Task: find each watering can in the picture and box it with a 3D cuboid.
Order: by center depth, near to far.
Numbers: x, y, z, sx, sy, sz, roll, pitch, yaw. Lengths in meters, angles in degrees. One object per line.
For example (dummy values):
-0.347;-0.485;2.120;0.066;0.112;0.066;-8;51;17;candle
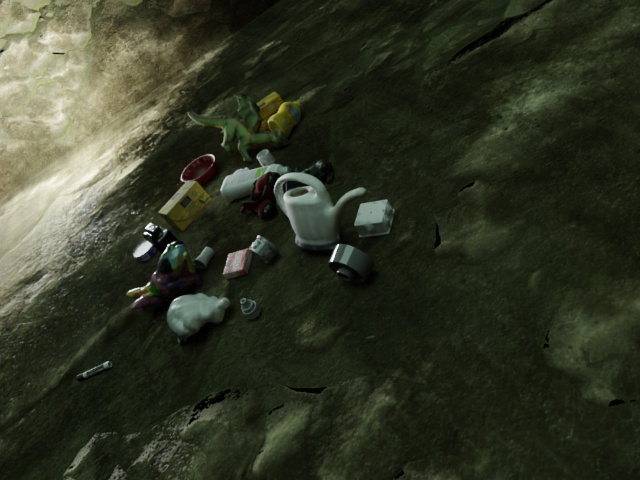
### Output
0.004;-0.068;1.358;0.349;0.220;0.105;15;40;45;watering can

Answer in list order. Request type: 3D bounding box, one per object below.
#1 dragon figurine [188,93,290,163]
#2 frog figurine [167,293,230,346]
-0.304;-0.449;1.944;0.238;0.410;0.125;-57;1;38;dragon figurine
-0.330;0.195;1.395;0.158;0.121;0.140;-30;16;25;frog figurine
